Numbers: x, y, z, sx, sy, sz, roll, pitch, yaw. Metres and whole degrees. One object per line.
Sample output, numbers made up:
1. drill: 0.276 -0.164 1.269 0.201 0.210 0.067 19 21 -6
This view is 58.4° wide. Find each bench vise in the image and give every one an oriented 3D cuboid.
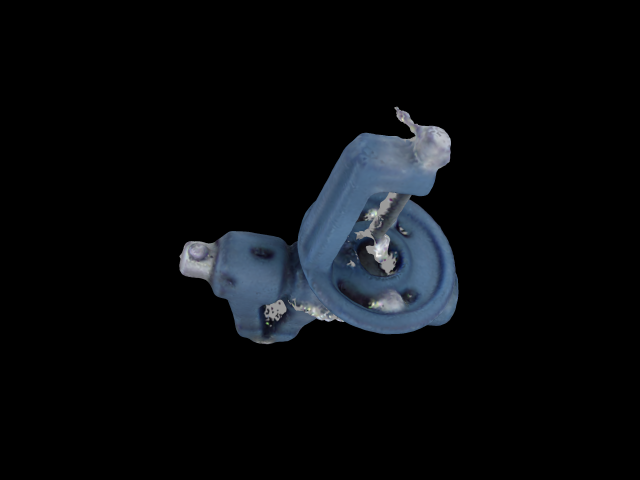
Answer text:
1. bench vise: 0.007 0.011 0.394 0.207 0.220 0.121 -15 59 -9
